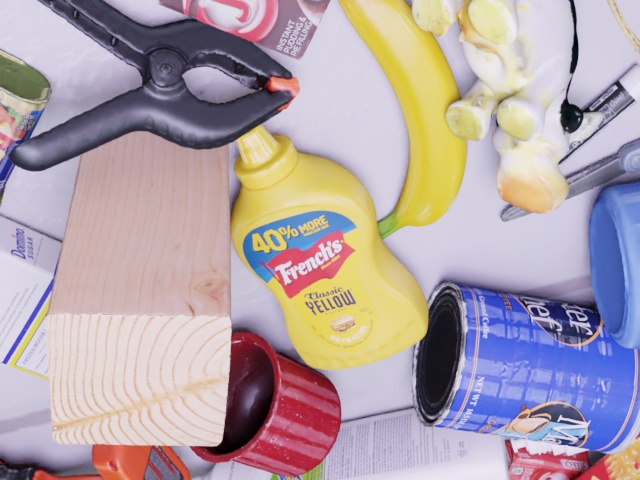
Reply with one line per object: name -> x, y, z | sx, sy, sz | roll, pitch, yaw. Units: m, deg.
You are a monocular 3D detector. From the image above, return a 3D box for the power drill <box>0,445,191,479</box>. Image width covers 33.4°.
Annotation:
power drill -> -0.205, 0.173, 0.789 | 0.188, 0.057, 0.184 | -11, 134, 22

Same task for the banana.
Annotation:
banana -> 0.056, -0.079, 0.670 | 0.069, 0.037, 0.198 | -10, 125, 2

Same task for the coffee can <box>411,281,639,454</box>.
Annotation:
coffee can -> 0.147, 0.091, 0.754 | 0.140, 0.103, 0.103 | 10, 123, -11

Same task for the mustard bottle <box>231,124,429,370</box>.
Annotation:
mustard bottle -> -0.005, 0.001, 0.706 | 0.096, 0.058, 0.191 | -16, 124, 21

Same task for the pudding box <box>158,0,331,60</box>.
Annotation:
pudding box -> -0.030, -0.169, 0.600 | 0.090, 0.039, 0.114 | 19, 121, -16

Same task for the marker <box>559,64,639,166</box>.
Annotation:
marker -> 0.166, -0.067, 0.698 | 0.020, 0.020, 0.121 | 36, 115, -25

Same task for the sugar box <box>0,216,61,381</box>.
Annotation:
sugar box -> -0.175, 0.054, 0.738 | 0.176, 0.048, 0.093 | 28, 120, -18

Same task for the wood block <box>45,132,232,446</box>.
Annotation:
wood block -> -0.098, 0.014, 0.619 | 0.090, 0.206, 0.090 | 2, 124, -7

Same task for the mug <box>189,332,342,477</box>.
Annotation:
mug -> -0.047, 0.121, 0.770 | 0.117, 0.093, 0.081 | 0, 159, 42

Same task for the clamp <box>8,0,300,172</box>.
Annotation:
clamp -> -0.099, -0.103, 0.624 | 0.171, 0.039, 0.120 | -5, 86, -21

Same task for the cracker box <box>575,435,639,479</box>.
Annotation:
cracker box -> 0.311, 0.183, 0.826 | 0.164, 0.072, 0.214 | 24, 121, -39

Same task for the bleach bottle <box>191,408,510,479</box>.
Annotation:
bleach bottle -> 0.016, 0.178, 0.818 | 0.251, 0.102, 0.068 | -9, 116, 10

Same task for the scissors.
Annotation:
scissors -> 0.212, -0.072, 0.700 | 0.202, 0.016, 0.096 | -13, 124, 4

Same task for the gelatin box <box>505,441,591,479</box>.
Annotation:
gelatin box -> 0.175, 0.209, 0.881 | 0.073, 0.030, 0.089 | 10, 123, -12

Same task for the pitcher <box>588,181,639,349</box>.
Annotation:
pitcher -> 0.307, 0.017, 0.694 | 0.243, 0.149, 0.145 | -6, 144, 1

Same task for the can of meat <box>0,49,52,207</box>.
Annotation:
can of meat -> -0.222, -0.076, 0.638 | 0.102, 0.057, 0.084 | 25, 116, -20
